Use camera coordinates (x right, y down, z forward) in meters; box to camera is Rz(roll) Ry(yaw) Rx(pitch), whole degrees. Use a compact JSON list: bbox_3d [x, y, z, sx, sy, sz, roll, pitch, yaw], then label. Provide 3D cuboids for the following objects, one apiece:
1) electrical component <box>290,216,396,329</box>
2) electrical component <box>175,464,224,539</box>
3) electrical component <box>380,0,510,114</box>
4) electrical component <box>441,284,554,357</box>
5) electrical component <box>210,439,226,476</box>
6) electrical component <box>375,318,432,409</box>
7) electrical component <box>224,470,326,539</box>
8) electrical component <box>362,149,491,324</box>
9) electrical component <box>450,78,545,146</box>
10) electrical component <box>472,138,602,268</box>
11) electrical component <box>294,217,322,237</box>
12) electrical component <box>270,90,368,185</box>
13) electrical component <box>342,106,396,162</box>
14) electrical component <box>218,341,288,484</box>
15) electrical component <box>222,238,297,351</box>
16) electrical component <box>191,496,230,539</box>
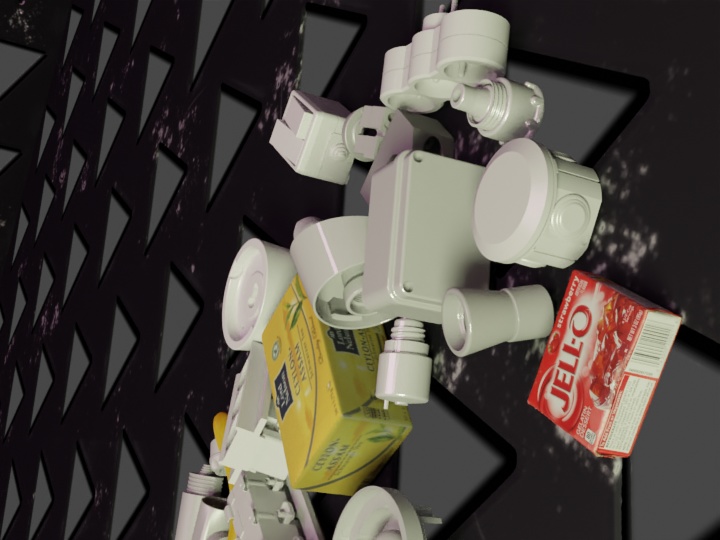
[{"bbox_3d":[0.000,0.000,0.842,0.099,0.099,0.064,-53,41,40],"label":"electrical component"},{"bbox_3d":[-0.165,0.243,1.120,0.043,0.043,0.081,-8,72,62],"label":"electrical component"},{"bbox_3d":[0.066,-0.175,0.837,0.138,0.052,0.073,-15,66,62],"label":"electrical component"},{"bbox_3d":[0.090,0.029,0.686,0.044,0.065,0.044,174,90,-72],"label":"electrical component"},{"bbox_3d":[-0.136,0.178,1.103,0.035,0.035,0.061,-48,36,45],"label":"electrical component"},{"bbox_3d":[0.034,0.066,0.809,0.040,0.040,0.078,-17,64,60],"label":"electrical component"},{"bbox_3d":[-0.071,0.226,0.921,0.078,0.063,0.121,-65,29,24],"label":"electrical component"},{"bbox_3d":[0.050,-0.023,0.774,0.057,0.078,0.113,-24,58,62],"label":"electrical component"},{"bbox_3d":[0.093,-0.113,0.746,0.048,0.062,0.048,-36,48,53],"label":"electrical component"},{"bbox_3d":[0.112,-0.041,0.691,0.080,0.051,0.080,-35,48,53],"label":"electrical component"},{"bbox_3d":[-0.047,-0.034,1.019,0.061,0.035,0.035,41,115,64],"label":"electrical component"},{"bbox_3d":[-0.040,-0.124,1.013,0.061,0.061,0.096,-69,28,17],"label":"electrical component"},{"bbox_3d":[0.016,-0.115,0.919,0.055,0.048,0.066,19,96,56],"label":"electrical component"},{"bbox_3d":[-0.081,0.125,0.954,0.121,0.063,0.078,-87,21,-58],"label":"electrical component"},{"bbox_3d":[-0.084,0.028,1.035,0.108,0.060,0.108,-36,48,54],"label":"electrical component"},{"bbox_3d":[-0.138,0.272,1.056,0.079,0.043,0.077,19,96,63],"label":"electrical component"}]
